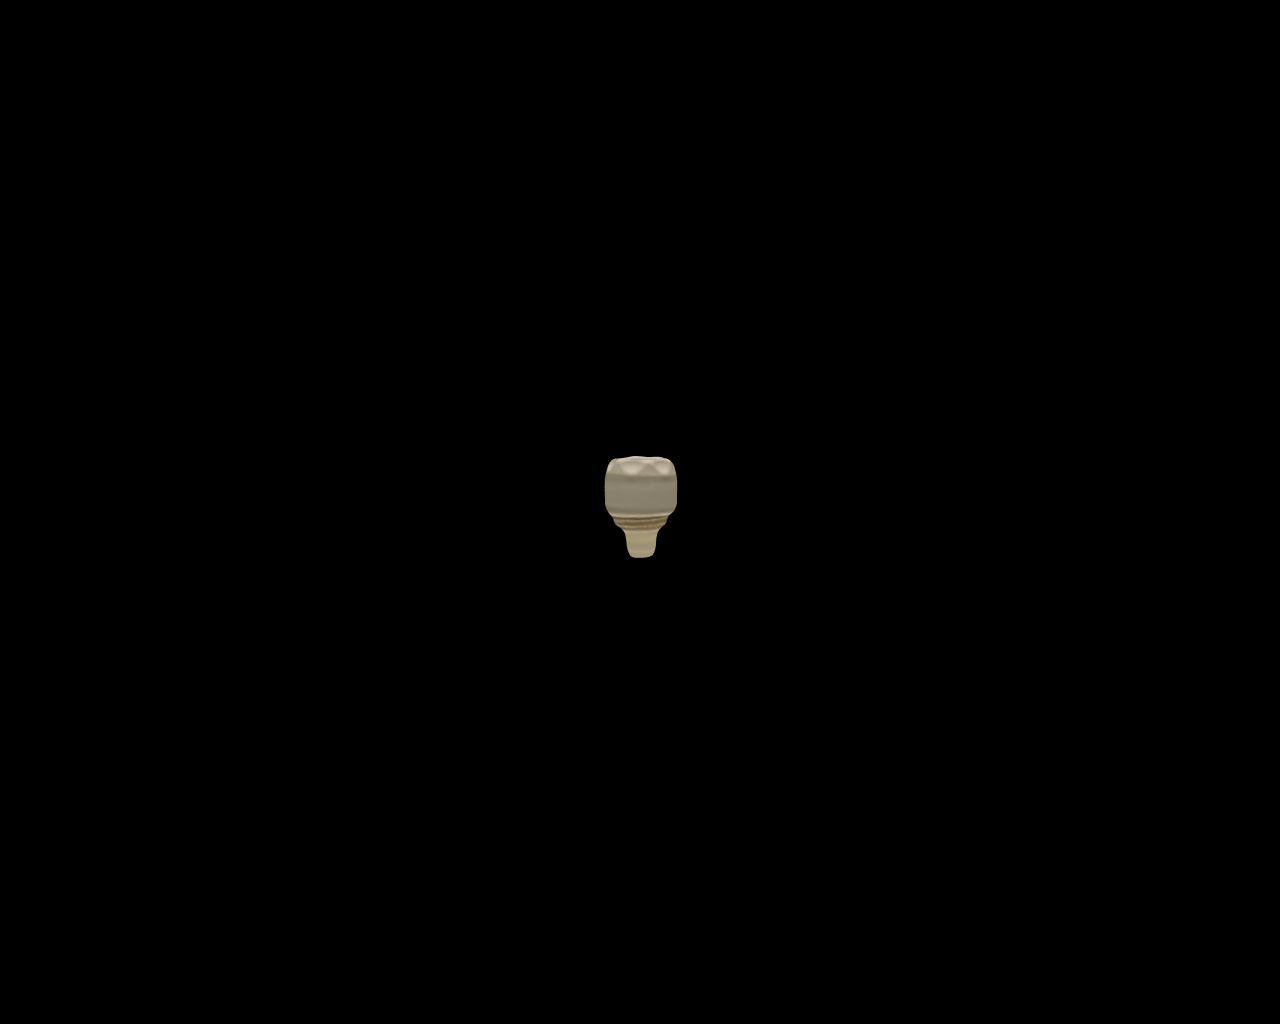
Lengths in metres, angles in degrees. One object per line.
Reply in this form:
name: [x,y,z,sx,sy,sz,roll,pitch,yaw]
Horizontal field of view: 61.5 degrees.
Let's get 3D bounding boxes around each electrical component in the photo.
electrical component: [0.001,-0.003,0.650,0.043,0.062,0.043,0,7,0]
